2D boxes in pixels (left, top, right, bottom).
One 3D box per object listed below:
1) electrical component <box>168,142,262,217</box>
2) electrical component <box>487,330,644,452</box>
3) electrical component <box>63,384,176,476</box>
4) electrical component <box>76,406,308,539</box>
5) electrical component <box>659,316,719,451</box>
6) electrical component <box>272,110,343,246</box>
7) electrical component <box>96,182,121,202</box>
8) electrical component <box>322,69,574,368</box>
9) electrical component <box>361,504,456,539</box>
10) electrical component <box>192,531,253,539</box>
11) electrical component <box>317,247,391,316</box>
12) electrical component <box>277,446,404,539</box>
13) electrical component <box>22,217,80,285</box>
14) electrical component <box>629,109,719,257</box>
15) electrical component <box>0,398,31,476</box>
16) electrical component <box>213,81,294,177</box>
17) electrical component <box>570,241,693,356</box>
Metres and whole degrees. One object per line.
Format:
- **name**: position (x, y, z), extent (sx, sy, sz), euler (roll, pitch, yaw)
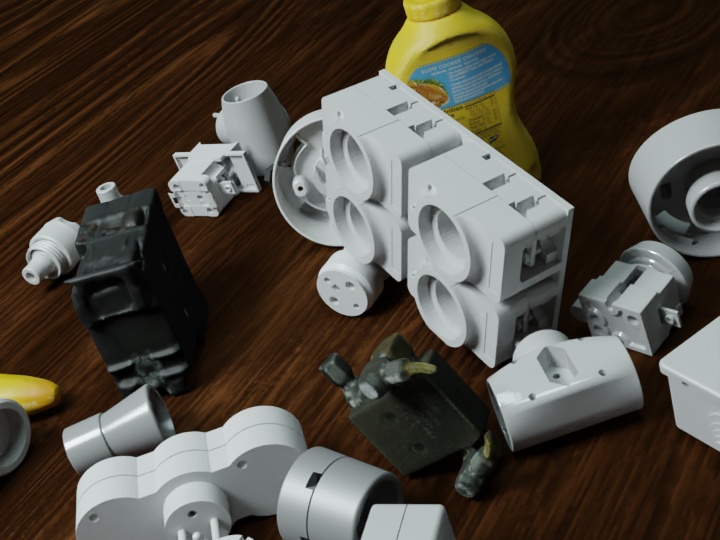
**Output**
- **electrical component**: position (-0.135, -0.081, 0.966), extent (0.081, 0.042, 0.063), euler (2, 39, 32)
- **electrical component**: position (0.112, 0.061, 0.620), extent (0.077, 0.043, 0.079), euler (-19, 32, 0)
- **electrical component**: position (-0.157, 0.106, 0.695), extent (0.065, 0.044, 0.044), euler (-24, 32, 1)
- **electrical component**: position (-0.093, 0.133, 0.607), extent (0.138, 0.052, 0.073), euler (-19, 32, -2)
- **electrical component**: position (0.220, 0.060, 0.558), extent (0.100, 0.048, 0.100), euler (-32, 34, -20)
- **electrical component**: position (-0.019, -0.076, 0.851), extent (0.099, 0.099, 0.064), euler (-16, 26, 5)
- **electrical component**: position (-0.208, -0.046, 0.931), extent (0.048, 0.062, 0.048), euler (-13, 32, 9)
- **electrical component**: position (0.046, -0.035, 0.692), extent (0.060, 0.105, 0.186), euler (-26, 47, -24)
- **electrical component**: position (0.039, 0.152, 0.515), extent (0.077, 0.047, 0.065), euler (-5, 35, 21)
- **electrical component**: position (-0.061, 0.157, 0.531), extent (0.083, 0.075, 0.047), euler (5, 39, 33)
- **electrical component**: position (0.000, 0.000, 0.770), extent (0.045, 0.045, 0.055), euler (4, 39, 32)
- **electrical component**: position (-0.009, 0.127, 0.574), extent (0.047, 0.055, 0.055), euler (10, 42, 33)
- **electrical component**: position (-0.267, -0.013, 0.931), extent (0.043, 0.043, 0.062), euler (0, 38, 27)
- **electrical component**: position (0.227, -0.058, 0.695), extent (0.099, 0.099, 0.064), euler (-12, 39, 11)
- **electrical component**: position (-0.285, 0.137, 0.701), extent (0.074, 0.052, 0.138), euler (1, 37, 28)
- **electrical component**: position (-0.106, -0.132, 0.997), extent (0.079, 0.077, 0.044), euler (12, 44, 40)
- **electrical component**: position (0.171, 0.015, 0.658), extent (0.066, 0.048, 0.055), euler (19, 55, 45)
